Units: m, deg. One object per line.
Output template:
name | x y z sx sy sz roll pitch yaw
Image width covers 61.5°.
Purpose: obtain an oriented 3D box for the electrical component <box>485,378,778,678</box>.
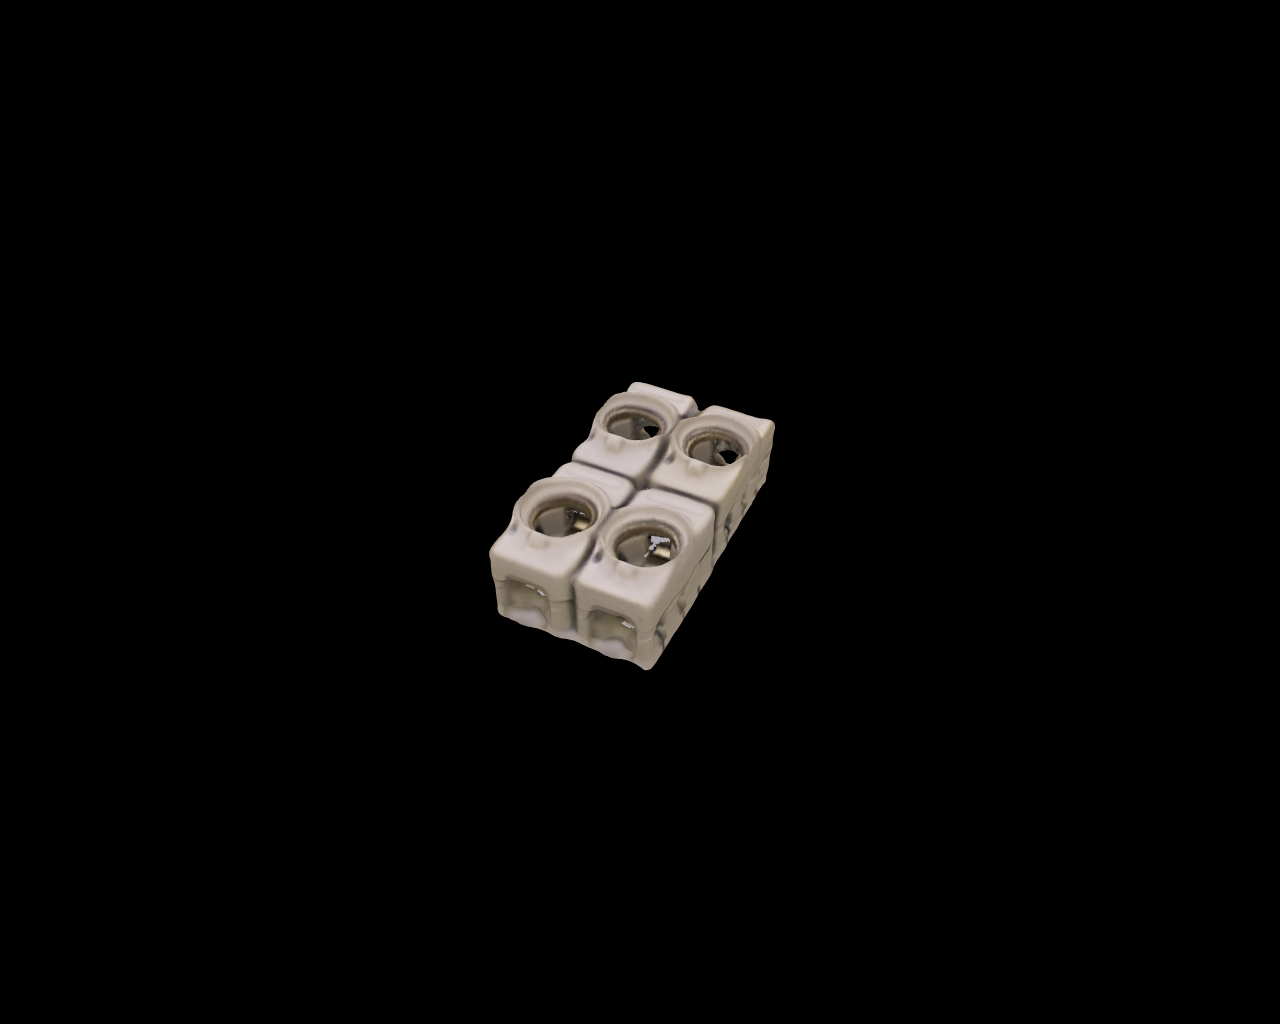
electrical component | 0.001 -0.003 0.650 0.105 0.060 0.186 19 46 19
